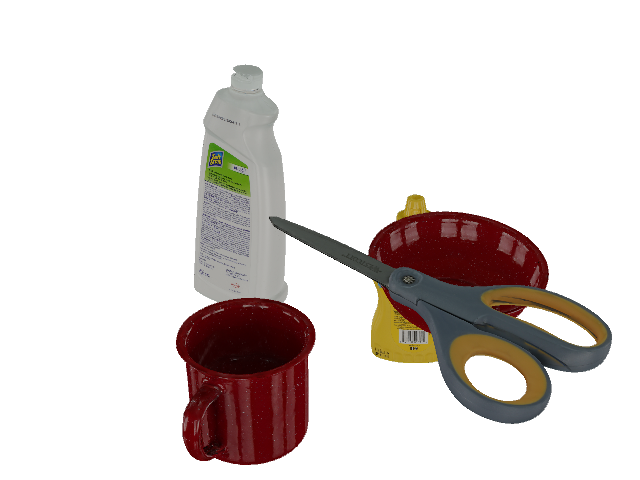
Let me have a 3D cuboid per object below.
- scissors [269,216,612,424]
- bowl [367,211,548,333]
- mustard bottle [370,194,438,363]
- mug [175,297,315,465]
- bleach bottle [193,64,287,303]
[{"bbox_3d":[0.046,0.038,0.552,0.202,0.016,0.096,14,43,19],"label":"scissors"},{"bbox_3d":[0.121,0.039,0.967,0.162,0.055,0.162,2,35,-2],"label":"bowl"},{"bbox_3d":[0.104,0.041,1.178,0.096,0.192,0.058,1,25,6],"label":"mustard bottle"},{"bbox_3d":[-0.055,0.103,0.720,0.093,0.081,0.117,13,33,23],"label":"mug"},{"bbox_3d":[-0.075,-0.053,1.089,0.103,0.251,0.068,19,30,22],"label":"bleach bottle"}]
